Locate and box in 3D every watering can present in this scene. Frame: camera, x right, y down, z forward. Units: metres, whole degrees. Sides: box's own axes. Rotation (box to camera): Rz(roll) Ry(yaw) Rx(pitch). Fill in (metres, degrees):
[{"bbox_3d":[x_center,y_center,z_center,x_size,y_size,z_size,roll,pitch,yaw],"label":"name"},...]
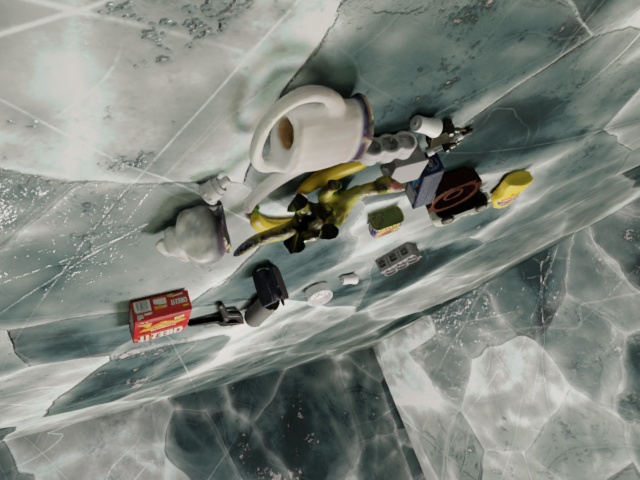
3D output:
[{"bbox_3d":[-0.030,-0.164,0.954,0.225,0.105,0.340,-13,157,-25],"label":"watering can"}]

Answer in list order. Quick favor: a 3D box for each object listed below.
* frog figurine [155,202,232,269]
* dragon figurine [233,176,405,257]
[{"bbox_3d":[-0.278,-0.003,1.103,0.159,0.125,0.134,-11,125,-3],"label":"frog figurine"},{"bbox_3d":[0.004,-0.061,1.220,0.407,0.122,0.245,-20,-178,26],"label":"dragon figurine"}]
